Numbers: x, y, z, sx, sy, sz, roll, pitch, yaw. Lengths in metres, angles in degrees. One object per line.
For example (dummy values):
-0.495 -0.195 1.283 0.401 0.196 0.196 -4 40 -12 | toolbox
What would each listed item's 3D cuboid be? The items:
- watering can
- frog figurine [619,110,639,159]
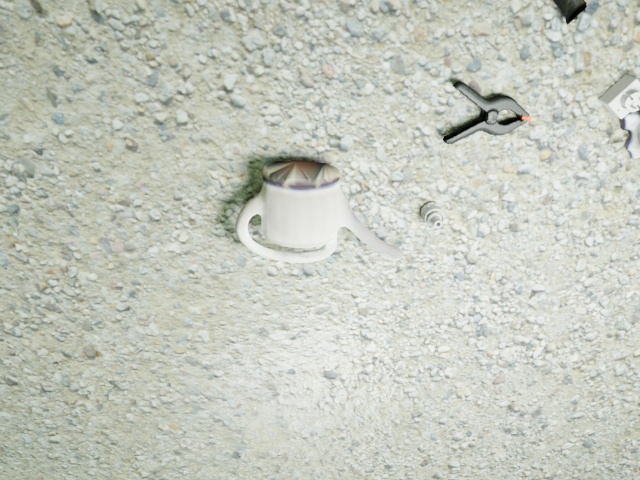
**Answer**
0.003 -0.052 1.042 0.348 0.106 0.220 1 118 -4 | watering can
0.665 -0.188 0.983 0.123 0.163 0.134 -8 120 -1 | frog figurine
